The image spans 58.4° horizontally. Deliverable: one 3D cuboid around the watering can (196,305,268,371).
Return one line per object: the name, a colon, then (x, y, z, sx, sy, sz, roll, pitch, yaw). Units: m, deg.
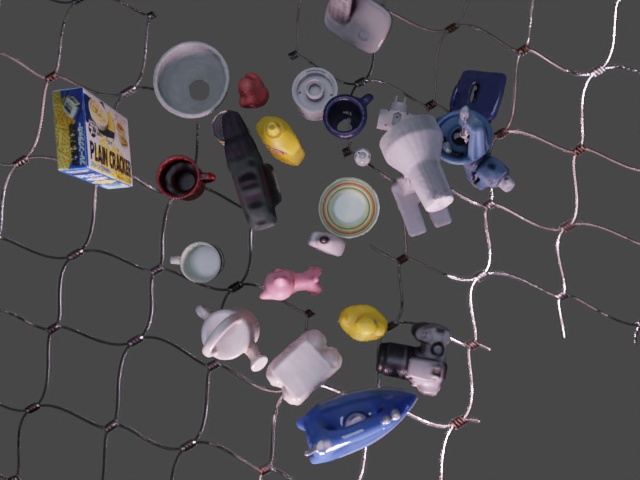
watering can: (-0.178, 0.191, 1.145, 0.172, 0.194, 0.101, 17, 87, 5)

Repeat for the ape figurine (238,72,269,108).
ape figurine: (-0.151, -0.324, 1.231, 0.076, 0.092, 0.078, 34, 89, 5)

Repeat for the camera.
camera: (0.188, 0.236, 1.168, 0.136, 0.101, 0.143, 10, 87, 4)

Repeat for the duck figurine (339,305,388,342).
duck figurine: (0.090, 0.174, 1.185, 0.104, 0.086, 0.077, 17, 87, 4)

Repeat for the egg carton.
egg carton: (-0.034, 0.264, 1.194, 0.150, 0.069, 0.107, -44, 85, 0)

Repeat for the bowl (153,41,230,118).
bowl: (-0.271, -0.340, 1.248, 0.167, 0.075, 0.167, 0, 86, 3)

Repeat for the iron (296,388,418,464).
iron: (0.082, 0.367, 1.144, 0.258, 0.141, 0.118, -23, 85, 2)

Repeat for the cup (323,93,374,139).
cup: (0.064, -0.260, 1.213, 0.118, 0.095, 0.091, -39, 85, 0)

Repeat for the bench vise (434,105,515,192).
bench vise: (0.315, -0.192, 1.131, 0.207, 0.220, 0.121, 29, 88, 5)

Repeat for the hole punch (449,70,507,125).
hole punch: (0.328, -0.299, 1.203, 0.101, 0.091, 0.109, 16, 87, 4)

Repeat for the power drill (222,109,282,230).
power drill: (-0.136, -0.128, 1.158, 0.075, 0.208, 0.230, -17, 85, 2)

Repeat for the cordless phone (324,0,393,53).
cordless phone: (0.079, -0.479, 1.182, 0.147, 0.185, 0.094, 30, 88, 5)

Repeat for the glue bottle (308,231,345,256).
glue bottle: (0.011, 0.004, 1.158, 0.078, 0.173, 0.037, 16, 87, 5)

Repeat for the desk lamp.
desk lamp: (0.202, -0.124, 1.136, 0.118, 0.213, 0.203, -21, 85, 2)

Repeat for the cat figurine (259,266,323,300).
cat figurine: (-0.060, 0.089, 1.184, 0.127, 0.118, 0.067, -8, 85, 3)
